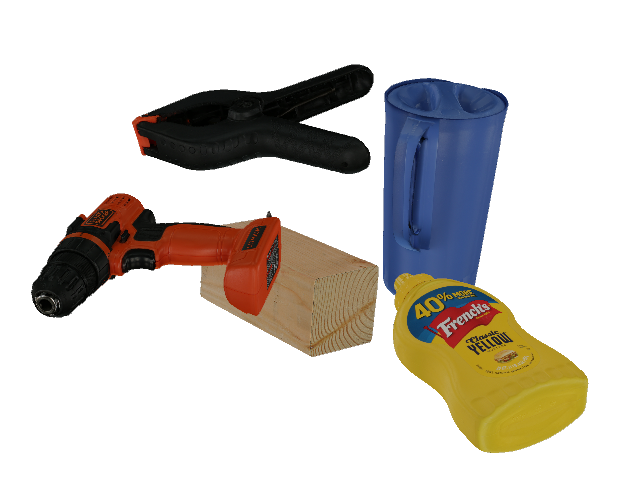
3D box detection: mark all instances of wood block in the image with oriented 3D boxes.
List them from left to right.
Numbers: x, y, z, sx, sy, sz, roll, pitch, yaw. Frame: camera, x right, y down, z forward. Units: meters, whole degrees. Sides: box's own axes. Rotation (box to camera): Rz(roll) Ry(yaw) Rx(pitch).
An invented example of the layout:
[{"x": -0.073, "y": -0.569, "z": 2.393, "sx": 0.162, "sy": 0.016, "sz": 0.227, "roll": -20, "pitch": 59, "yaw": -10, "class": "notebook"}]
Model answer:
[{"x": -0.039, "y": 0.048, "z": 1.196, "sx": 0.090, "sy": 0.090, "sz": 0.206, "roll": -10, "pitch": 22, "yaw": -39, "class": "wood block"}]

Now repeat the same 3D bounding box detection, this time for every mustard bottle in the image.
[{"x": 0.111, "y": 0.080, "z": 0.822, "sx": 0.096, "sy": 0.058, "sz": 0.192, "roll": -19, "pitch": 35, "yaw": -19, "class": "mustard bottle"}]

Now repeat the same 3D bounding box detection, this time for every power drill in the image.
[{"x": -0.136, "y": 0.018, "z": 0.923, "sx": 0.188, "sy": 0.057, "sz": 0.184, "roll": 7, "pitch": 30, "yaw": 9, "class": "power drill"}]

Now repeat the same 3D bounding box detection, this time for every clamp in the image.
[{"x": -0.040, "y": -0.085, "z": 0.741, "sx": 0.171, "sy": 0.039, "sz": 0.120, "roll": 3, "pitch": 32, "yaw": 13, "class": "clamp"}]

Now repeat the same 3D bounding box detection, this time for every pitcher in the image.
[{"x": 0.126, "y": -0.048, "z": 1.193, "sx": 0.149, "sy": 0.243, "sz": 0.145, "roll": -6, "pitch": 28, "yaw": -17, "class": "pitcher"}]
